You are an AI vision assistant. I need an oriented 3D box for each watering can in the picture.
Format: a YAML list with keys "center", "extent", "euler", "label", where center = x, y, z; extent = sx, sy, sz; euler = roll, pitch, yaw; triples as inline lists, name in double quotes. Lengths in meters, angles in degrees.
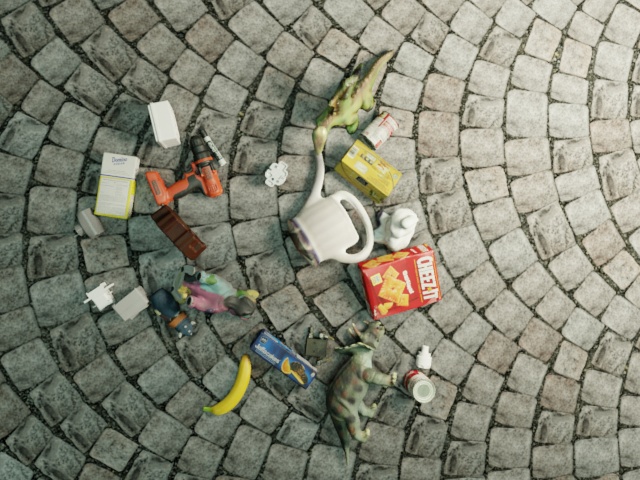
- center: [0.004, -0.074, 1.472]
  extent: [0.225, 0.103, 0.350]
  euler: [-30, 79, -8]
  label: "watering can"

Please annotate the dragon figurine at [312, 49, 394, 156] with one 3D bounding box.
- center: [0.095, -0.407, 1.423]
  extent: [0.122, 0.242, 0.411]
  euler: [33, 88, 0]
  label: "dragon figurine"

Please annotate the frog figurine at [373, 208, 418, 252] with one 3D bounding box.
- center: [0.233, -0.036, 1.454]
  extent: [0.140, 0.158, 0.121]
  euler: [-45, 107, -33]
  label: "frog figurine"
